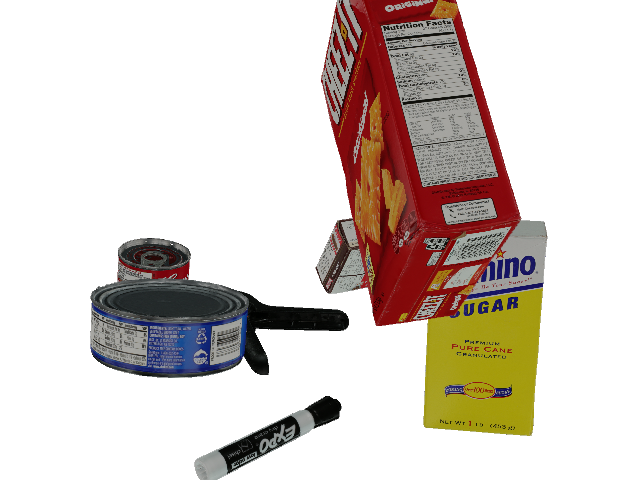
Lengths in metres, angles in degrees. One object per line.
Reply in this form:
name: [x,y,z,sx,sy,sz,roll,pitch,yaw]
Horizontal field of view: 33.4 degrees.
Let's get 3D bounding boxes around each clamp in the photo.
clamp: [-0.094,0.097,1.256,0.210,0.036,0.164,13,23,27]

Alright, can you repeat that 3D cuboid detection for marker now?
marker: [-0.034,0.139,0.754,0.120,0.020,0.020,-21,12,-34]

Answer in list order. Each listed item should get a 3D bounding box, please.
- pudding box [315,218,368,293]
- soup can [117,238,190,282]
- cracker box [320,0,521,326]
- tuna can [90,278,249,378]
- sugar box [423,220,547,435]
pudding box: [0.061,0.010,1.088,0.113,0.039,0.090,-11,-30,-23]
soup can: [-0.161,0.058,1.016,0.068,0.102,0.068,6,22,-3]
cracker box: [0.058,-0.069,0.740,0.072,0.214,0.164,-8,-23,-11]
tuna can: [-0.083,0.047,0.584,0.086,0.034,0.086,4,11,-1]
sugar box: [0.134,0.071,0.879,0.093,0.176,0.048,2,20,9]
